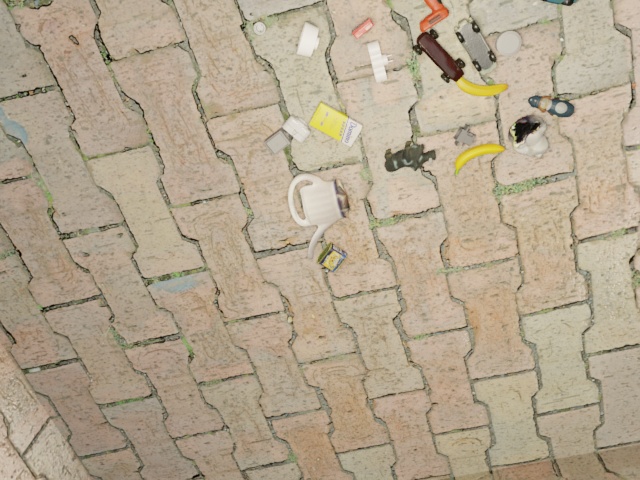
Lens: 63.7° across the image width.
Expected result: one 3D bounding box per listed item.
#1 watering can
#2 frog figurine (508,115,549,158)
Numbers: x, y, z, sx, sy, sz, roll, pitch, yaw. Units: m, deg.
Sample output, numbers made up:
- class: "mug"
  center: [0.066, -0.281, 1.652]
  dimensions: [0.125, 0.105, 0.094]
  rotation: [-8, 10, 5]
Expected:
- class: "watering can"
  center: [0.006, -0.099, 1.970]
  dimensions: [0.224, 0.106, 0.342]
  rotation: [-12, 112, 7]
- class: "frog figurine"
  center: [0.752, -0.367, 1.834]
  dimensions: [0.158, 0.125, 0.136]
  rotation: [15, 111, -44]
